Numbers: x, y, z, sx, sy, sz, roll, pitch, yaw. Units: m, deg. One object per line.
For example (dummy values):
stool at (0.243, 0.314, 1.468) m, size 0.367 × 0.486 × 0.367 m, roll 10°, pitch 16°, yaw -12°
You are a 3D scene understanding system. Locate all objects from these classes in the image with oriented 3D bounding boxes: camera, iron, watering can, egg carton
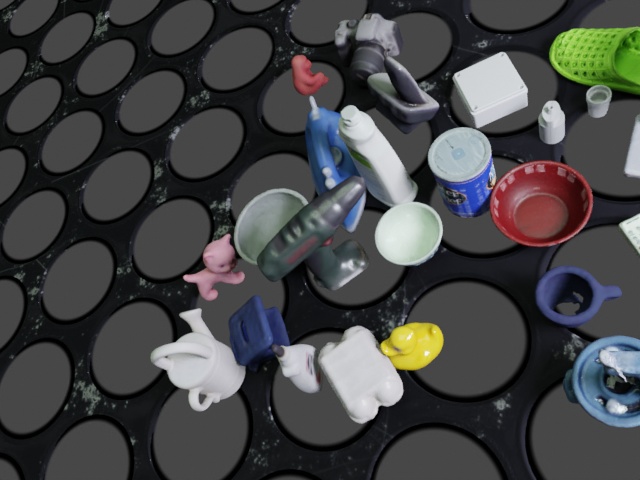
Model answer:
camera at (0.092, -0.410, 1.234) m, size 0.142 × 0.101 × 0.137 m, roll 8°, pitch 69°, yaw 26°
iron at (0.022, -0.152, 1.114) m, size 0.118 × 0.142 × 0.258 m, roll -18°, pitch 60°, yaw 14°
watering can at (-0.222, 0.209, 1.011) m, size 0.101 × 0.195 × 0.172 m, roll -35°, pitch 57°, yaw 4°
egg carton at (0.067, 0.222, 0.957) m, size 0.107 × 0.070 × 0.150 m, roll -37°, pitch 57°, yaw 3°

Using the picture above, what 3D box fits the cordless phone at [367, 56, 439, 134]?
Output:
cordless phone at (0.147, -0.309, 1.111) m, size 0.094 × 0.185 × 0.147 m, roll -44°, pitch 57°, yaw -2°

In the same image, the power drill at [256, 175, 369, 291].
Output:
power drill at (0.009, 0.004, 1.004) m, size 0.229 × 0.209 × 0.075 m, roll -37°, pitch 57°, yaw 3°

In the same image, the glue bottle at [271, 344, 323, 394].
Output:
glue bottle at (-0.041, 0.202, 0.950) m, size 0.037 × 0.174 × 0.078 m, roll -14°, pitch 61°, yaw 16°

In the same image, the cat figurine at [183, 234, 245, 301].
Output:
cat figurine at (-0.210, 0.050, 1.128) m, size 0.128 × 0.118 × 0.067 m, roll -34°, pitch 57°, yaw 5°

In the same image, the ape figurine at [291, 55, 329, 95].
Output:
ape figurine at (-0.033, -0.374, 1.275) m, size 0.076 × 0.092 × 0.077 m, roll -34°, pitch 57°, yaw 5°

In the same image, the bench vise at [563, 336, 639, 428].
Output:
bench vise at (0.426, 0.170, 0.741) m, size 0.207 × 0.220 × 0.121 m, roll -17°, pitch 60°, yaw 15°

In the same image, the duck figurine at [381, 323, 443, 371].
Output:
duck figurine at (0.147, 0.167, 0.940) m, size 0.104 × 0.086 × 0.077 m, roll -25°, pitch 59°, yaw 10°

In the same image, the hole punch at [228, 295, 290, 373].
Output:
hole punch at (-0.122, 0.172, 1.048) m, size 0.101 × 0.091 × 0.108 m, roll -28°, pitch 58°, yaw 8°

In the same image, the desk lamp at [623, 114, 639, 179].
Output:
desk lamp at (0.553, -0.226, 0.883) m, size 0.117 × 0.214 × 0.203 m, roll 12°, pitch 71°, yaw 27°

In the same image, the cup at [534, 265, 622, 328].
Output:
cup at (0.389, 0.094, 0.868) m, size 0.117 × 0.095 × 0.091 m, roll -9°, pitch 63°, yaw 19°

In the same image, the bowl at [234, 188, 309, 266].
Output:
bowl at (-0.080, -0.014, 1.130) m, size 0.167 × 0.075 × 0.167 m, roll -9°, pitch 63°, yaw 19°
